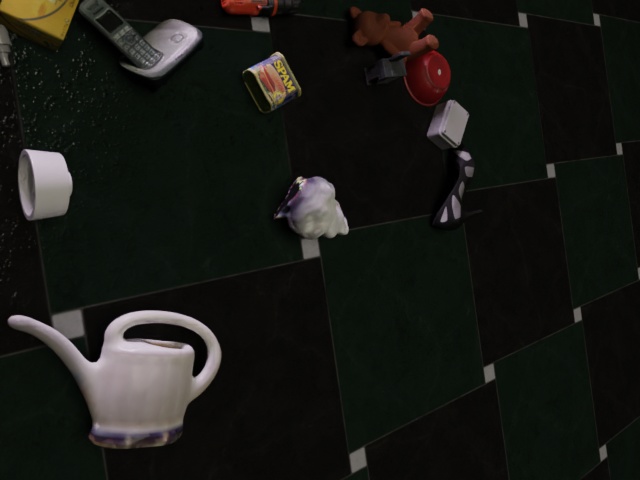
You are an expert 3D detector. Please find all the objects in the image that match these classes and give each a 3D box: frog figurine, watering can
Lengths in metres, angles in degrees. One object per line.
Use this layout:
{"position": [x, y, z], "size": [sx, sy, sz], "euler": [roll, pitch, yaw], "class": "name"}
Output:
{"position": [0.003, -0.055, 1.090], "size": [0.158, 0.120, 0.141], "euler": [34, 49, -17], "class": "frog figurine"}
{"position": [-0.326, 0.226, 0.840], "size": [0.346, 0.104, 0.226], "euler": [11, 82, -35], "class": "watering can"}
